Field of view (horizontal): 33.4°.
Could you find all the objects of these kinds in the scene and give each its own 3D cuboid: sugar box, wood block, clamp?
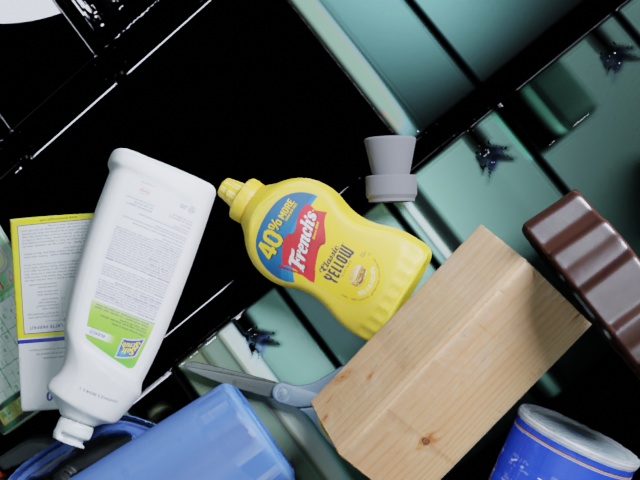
[{"bbox_3d":[-0.229,0.065,0.980,0.093,0.048,0.176,-4,88,5],"label":"sugar box"},{"bbox_3d":[0.102,0.101,0.861,0.206,0.090,0.090,-46,114,4],"label":"wood block"},{"bbox_3d":[-0.228,0.232,0.990,0.171,0.039,0.120,-6,81,12],"label":"clamp"}]

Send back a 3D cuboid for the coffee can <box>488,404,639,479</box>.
[{"bbox_3d":[0.180,0.217,0.859,0.103,0.102,0.140,25,96,12],"label":"coffee can"}]

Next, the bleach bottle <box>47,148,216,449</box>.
[{"bbox_3d":[-0.179,0.054,0.927,0.102,0.068,0.251,22,80,-11],"label":"bleach bottle"}]

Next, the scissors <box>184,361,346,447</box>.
[{"bbox_3d":[-0.016,0.123,0.951,0.202,0.016,0.096,29,95,11],"label":"scissors"}]

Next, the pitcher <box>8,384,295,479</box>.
[{"bbox_3d":[-0.152,0.224,0.910,0.242,0.145,0.149,-35,102,-6],"label":"pitcher"}]

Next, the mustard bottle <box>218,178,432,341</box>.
[{"bbox_3d":[-0.006,0.001,0.927,0.192,0.058,0.096,32,102,12],"label":"mustard bottle"}]
